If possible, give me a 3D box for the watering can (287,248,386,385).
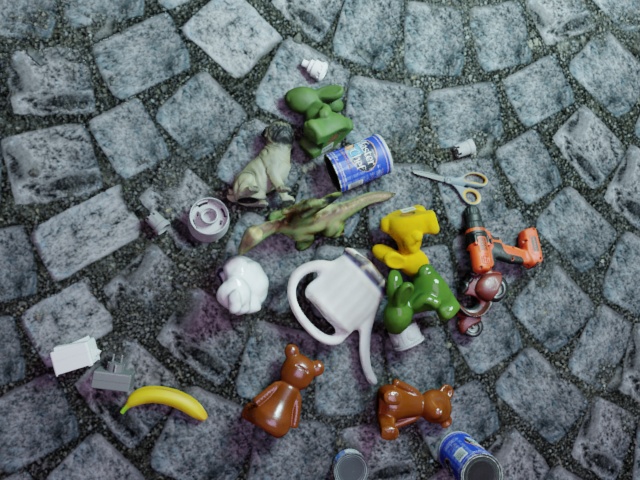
[{"bbox_3d":[0.079,0.169,1.237,0.225,0.104,0.345,-45,104,-8],"label":"watering can"}]

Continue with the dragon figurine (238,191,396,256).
[{"bbox_3d":[0.004,-0.059,1.170,0.411,0.241,0.122,-23,87,-6],"label":"dragon figurine"}]

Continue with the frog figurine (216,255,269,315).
[{"bbox_3d":[-0.176,0.103,1.171,0.123,0.159,0.137,-14,90,-10],"label":"frog figurine"}]
